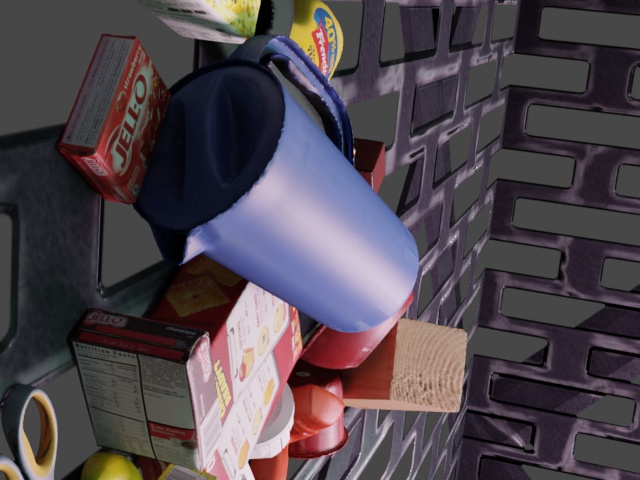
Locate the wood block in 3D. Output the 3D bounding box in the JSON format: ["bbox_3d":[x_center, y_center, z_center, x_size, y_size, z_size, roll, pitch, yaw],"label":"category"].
[{"bbox_3d":[0.068,0.143,1.211,0.206,0.090,0.090,-14,-114,62],"label":"wood block"}]

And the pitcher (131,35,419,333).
[{"bbox_3d":[-0.018,-0.029,0.810,0.242,0.149,0.145,39,19,-49],"label":"pitcher"}]

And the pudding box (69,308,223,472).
[{"bbox_3d":[-0.120,0.105,0.748,0.039,0.090,0.113,-59,154,-49],"label":"pudding box"}]

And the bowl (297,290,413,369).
[{"bbox_3d":[0.044,0.075,1.068,0.162,0.055,0.162,-50,177,-4],"label":"bowl"}]

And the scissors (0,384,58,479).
[{"bbox_3d":[-0.187,0.185,0.693,0.096,0.016,0.202,-56,151,-54],"label":"scissors"}]

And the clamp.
[{"bbox_3d":[-0.065,-0.143,0.845,0.164,0.036,0.210,-25,115,-38],"label":"clamp"}]

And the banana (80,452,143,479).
[{"bbox_3d":[-0.152,0.214,0.801,0.069,0.037,0.198,-57,153,-36],"label":"banana"}]

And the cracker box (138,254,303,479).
[{"bbox_3d":[-0.086,0.098,0.900,0.213,0.072,0.164,-62,154,-47],"label":"cracker box"}]

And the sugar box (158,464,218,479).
[{"bbox_3d":[-0.115,0.262,0.812,0.093,0.048,0.176,-48,152,-47],"label":"sugar box"}]

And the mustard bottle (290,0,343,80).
[{"bbox_3d":[-0.021,-0.174,0.994,0.191,0.058,0.096,-54,144,-59],"label":"mustard bottle"}]

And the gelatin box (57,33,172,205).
[{"bbox_3d":[-0.133,-0.079,0.705,0.073,0.030,0.089,65,37,-64],"label":"gelatin box"}]

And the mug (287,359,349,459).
[{"bbox_3d":[-0.018,0.176,1.174,0.117,0.093,0.081,-117,-156,-68],"label":"mug"}]

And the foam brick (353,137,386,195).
[{"bbox_3d":[0.029,-0.079,1.191,0.053,0.078,0.051,84,21,-47],"label":"foam brick"}]

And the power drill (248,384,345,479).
[{"bbox_3d":[-0.032,0.235,1.024,0.057,0.185,0.187,38,50,-30],"label":"power drill"}]
